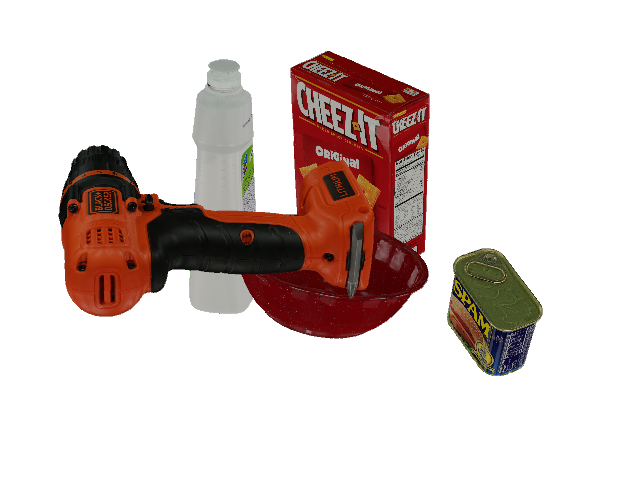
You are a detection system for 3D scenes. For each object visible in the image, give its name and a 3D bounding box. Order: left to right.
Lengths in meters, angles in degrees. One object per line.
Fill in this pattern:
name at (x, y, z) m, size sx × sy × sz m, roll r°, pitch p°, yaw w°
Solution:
power drill at (-0.069, -0.015, 0.674) m, size 0.187 × 0.057 × 0.184 m, roll -3°, pitch 29°, yaw -11°
bleach bottle at (-0.092, -0.056, 1.028) m, size 0.068 × 0.251 × 0.102 m, roll 5°, pitch 33°, yaw 2°
bowl at (0.002, 0.034, 0.858) m, size 0.162 × 0.055 × 0.162 m, roll 9°, pitch 21°, yaw -4°
cracker box at (0.043, -0.091, 1.244) m, size 0.072 × 0.214 × 0.164 m, roll -30°, pitch 44°, yaw -33°
can of meat at (0.170, 0.074, 1.067) m, size 0.057 × 0.102 × 0.084 m, roll -18°, pitch -39°, yaw -17°
